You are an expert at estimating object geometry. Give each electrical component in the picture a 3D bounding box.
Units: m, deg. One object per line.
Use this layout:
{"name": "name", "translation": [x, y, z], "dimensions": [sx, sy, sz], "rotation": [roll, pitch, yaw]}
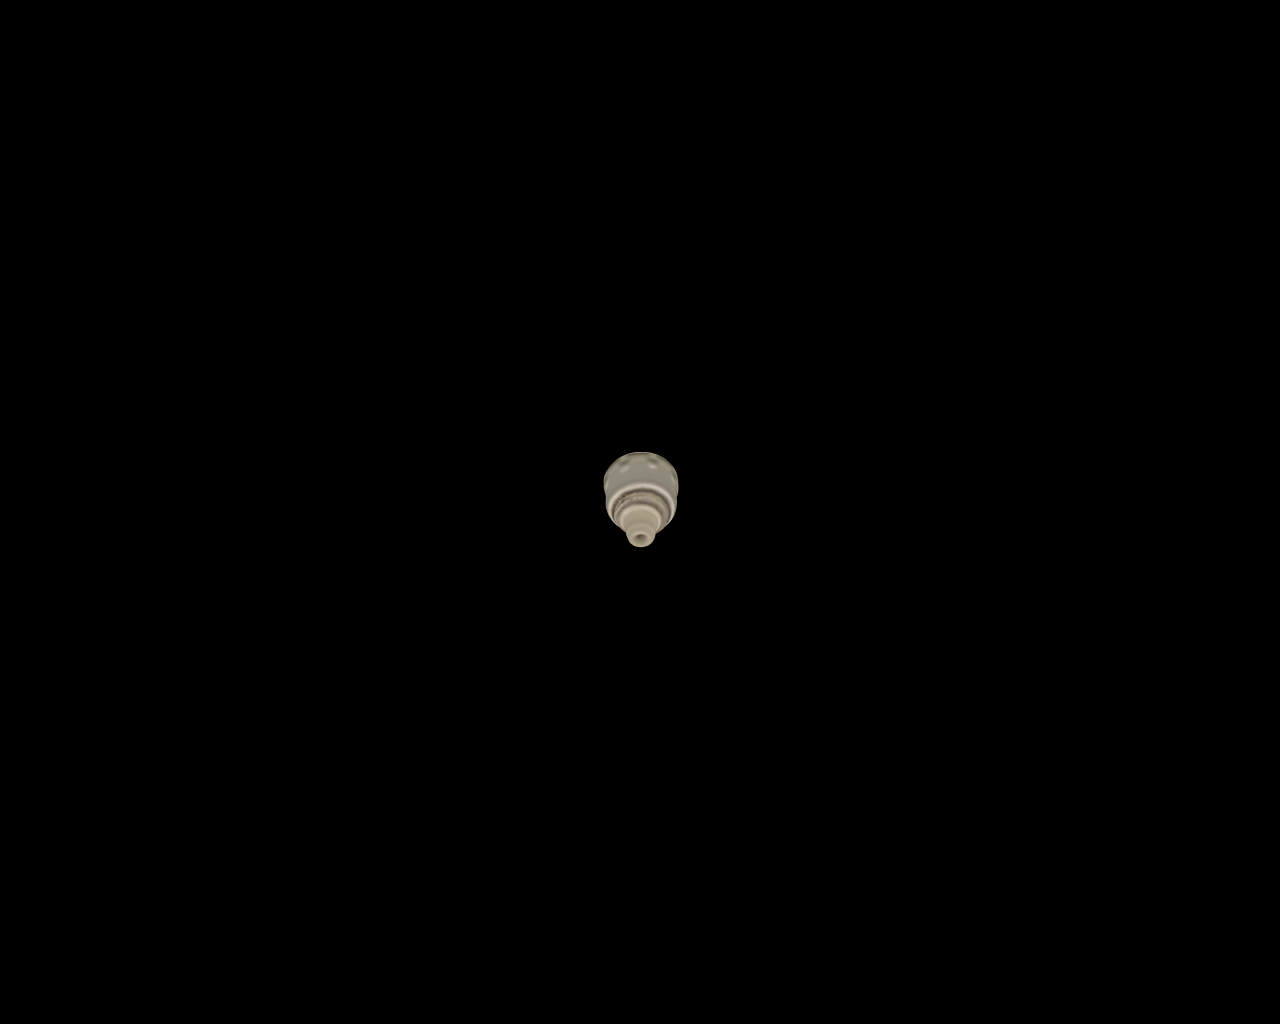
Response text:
{"name": "electrical component", "translation": [0.001, -0.003, 0.650], "dimensions": [0.048, 0.048, 0.062], "rotation": [0, 39, 0]}
